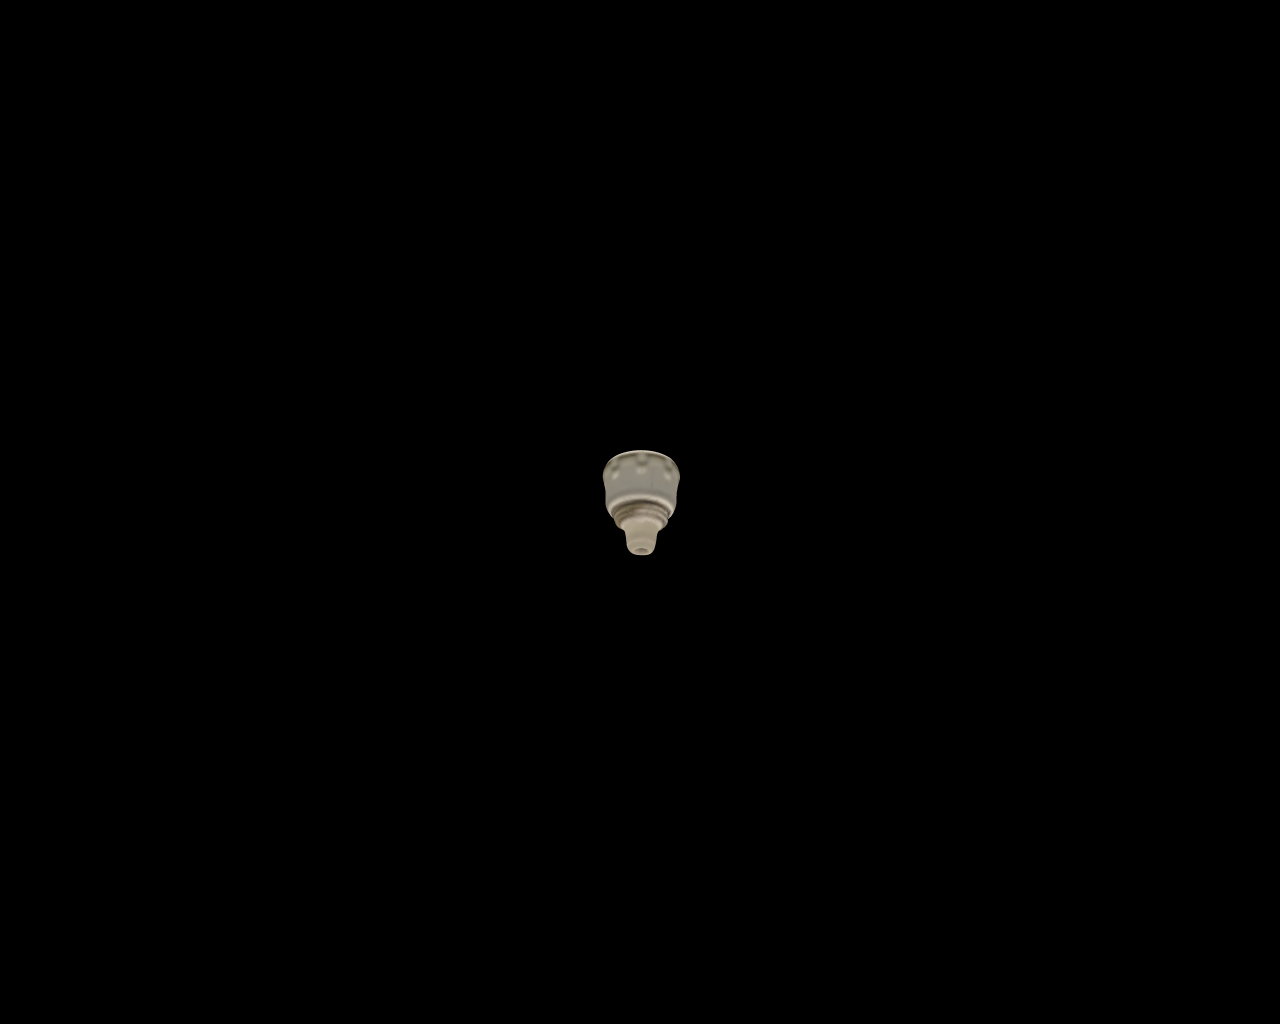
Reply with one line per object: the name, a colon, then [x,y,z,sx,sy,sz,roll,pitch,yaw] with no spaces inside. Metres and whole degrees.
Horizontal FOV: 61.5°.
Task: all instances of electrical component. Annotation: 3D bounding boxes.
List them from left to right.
electrical component: [0.001,-0.003,0.650,0.048,0.062,0.048,0,-28,0]
